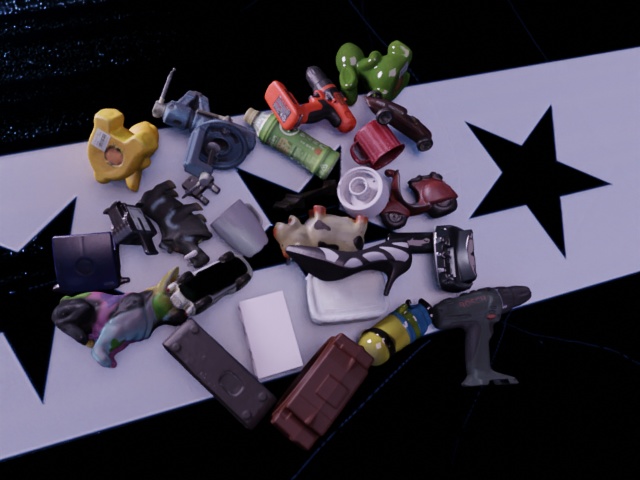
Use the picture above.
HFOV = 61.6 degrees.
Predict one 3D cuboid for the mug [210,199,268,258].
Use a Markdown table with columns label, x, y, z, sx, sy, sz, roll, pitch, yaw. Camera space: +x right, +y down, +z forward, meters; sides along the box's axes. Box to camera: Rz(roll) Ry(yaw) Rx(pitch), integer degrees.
| label | x | y | z | sx | sy | sz | roll | pitch | yaw |
| --- | --- | --- | --- | --- | --- | --- | --- | --- | --- |
| mug | -0.155 | -0.023 | 1.103 | 0.107 | 0.081 | 0.109 | 51 | 34 | -6 |

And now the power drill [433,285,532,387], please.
| label | x | y | z | sx | sy | sz | roll | pitch | yaw |
| --- | --- | --- | --- | --- | --- | --- | --- | --- | --- |
| power drill | 0.358 | 0.201 | 1.129 | 0.232 | 0.086 | 0.207 | -3 | 79 | -10 |

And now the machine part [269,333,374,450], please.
| label | x | y | z | sx | sy | sz | roll | pitch | yaw |
| --- | --- | --- | --- | --- | --- | --- | --- | --- | --- |
| machine part | -0.002 | 0.271 | 0.978 | 0.087 | 0.201 | 0.201 | 38 | 72 | 5 |

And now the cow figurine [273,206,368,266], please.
| label | x | y | z | sx | sy | sz | roll | pitch | yaw |
| --- | --- | --- | --- | --- | --- | --- | --- | --- | --- |
| cow figurine | -0.002 | -0.003 | 1.117 | 0.195 | 0.085 | 0.127 | 10 | 76 | -14 |

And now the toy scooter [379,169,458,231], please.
| label | x | y | z | sx | sy | sz | roll | pitch | yaw |
| --- | --- | --- | --- | --- | --- | --- | --- | --- | --- |
| toy scooter | 0.209 | -0.105 | 1.190 | 0.184 | 0.075 | 0.135 | -15 | 77 | -9 |

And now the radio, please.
| label | x | y | z | sx | sy | sz | roll | pitch | yaw |
| --- | --- | --- | --- | --- | --- | --- | --- | --- | --- |
| radio | -0.184 | 0.246 | 0.987 | 0.229 | 0.131 | 0.073 | 42 | 70 | 2 |

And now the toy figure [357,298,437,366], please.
| label | x | y | z | sx | sy | sz | roll | pitch | yaw |
| --- | --- | --- | --- | --- | --- | --- | --- | --- | --- |
| toy figure | 0.155 | 0.183 | 1.090 | 0.180 | 0.089 | 0.082 | -29 | 74 | -14 |

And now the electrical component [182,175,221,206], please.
| label | x | y | z | sx | sy | sz | roll | pitch | yaw |
| --- | --- | --- | --- | --- | --- | --- | --- | --- | --- |
| electrical component | -0.259 | -0.119 | 1.132 | 0.094 | 0.021 | 0.063 | 41 | 72 | 1 |

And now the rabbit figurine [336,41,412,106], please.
| label | x | y | z | sx | sy | sz | roll | pitch | yaw |
| --- | --- | --- | --- | --- | --- | --- | --- | --- | --- |
| rabbit figurine | 0.106 | -0.384 | 1.244 | 0.170 | 0.121 | 0.159 | 30 | 77 | 18 |

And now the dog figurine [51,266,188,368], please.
| label | x | y | z | sx | sy | sz | roll | pitch | yaw |
| --- | --- | --- | --- | --- | --- | --- | --- | --- | --- |
| dog figurine | -0.357 | 0.123 | 1.007 | 0.191 | 0.108 | 0.219 | 39 | 67 | 5 |

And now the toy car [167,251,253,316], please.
| label | x | y | z | sx | sy | sz | roll | pitch | yaw |
| --- | --- | --- | --- | --- | --- | --- | --- | --- | --- |
| toy car | -0.205 | 0.082 | 1.025 | 0.073 | 0.056 | 0.202 | 51 | 37 | 7 |

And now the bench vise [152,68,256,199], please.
| label | x | y | z | sx | sy | sz | roll | pitch | yaw |
| --- | --- | --- | --- | --- | --- | --- | --- | --- | --- |
| bench vise | -0.238 | -0.201 | 1.083 | 0.223 | 0.129 | 0.241 | 29 | 39 | -26 |

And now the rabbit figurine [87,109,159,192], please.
| label | x | y | z | sx | sy | sz | roll | pitch | yaw |
| --- | --- | --- | --- | --- | --- | --- | --- | --- | --- |
| rabbit figurine | -0.373 | -0.176 | 1.070 | 0.122 | 0.173 | 0.162 | 22 | 117 | -3 |

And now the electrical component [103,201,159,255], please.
| label | x | y | z | sx | sy | sz | roll | pitch | yaw |
| --- | --- | --- | --- | --- | --- | --- | --- | --- | --- |
| electrical component | -0.351 | -0.015 | 1.021 | 0.048 | 0.075 | 0.119 | -33 | 79 | 20 |

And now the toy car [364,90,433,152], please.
| label | x | y | z | sx | sy | sz | roll | pitch | yaw |
| --- | --- | --- | --- | --- | --- | --- | --- | --- | --- |
| toy car | 0.178 | -0.265 | 1.185 | 0.202 | 0.053 | 0.089 | 25 | 35 | -37 |

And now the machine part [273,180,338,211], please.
| label | x | y | z | sx | sy | sz | roll | pitch | yaw |
| --- | --- | --- | --- | --- | --- | --- | --- | --- | --- |
| machine part | -0.028 | -0.091 | 1.139 | 0.139 | 0.084 | 0.039 | -23 | 100 | -24 |

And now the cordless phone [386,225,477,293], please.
| label | x | y | z | sx | sy | sz | roll | pitch | yaw |
| --- | --- | --- | --- | --- | --- | --- | --- | --- | --- |
| cordless phone | 0.238 | 0.040 | 1.162 | 0.184 | 0.088 | 0.146 | -1 | 75 | 1 |

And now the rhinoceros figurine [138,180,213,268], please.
| label | x | y | z | sx | sy | sz | roll | pitch | yaw |
| --- | --- | --- | --- | --- | --- | --- | --- | --- | --- |
| rhinoceros figurine | -0.284 | -0.030 | 1.076 | 0.112 | 0.073 | 0.190 | -40 | 85 | -19 |

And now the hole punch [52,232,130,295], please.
| label | x | y | z | sx | sy | sz | roll | pitch | yaw |
| --- | --- | --- | --- | --- | --- | --- | --- | --- | --- |
| hole punch | -0.442 | 0.042 | 1.021 | 0.142 | 0.092 | 0.115 | -6 | 79 | -16 |

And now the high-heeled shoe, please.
| label | x | y | z | sx | sy | sz | roll | pitch | yaw |
| --- | --- | --- | --- | --- | --- | --- | --- | --- | --- |
| high-heeled shoe | 0.065 | 0.018 | 1.068 | 0.249 | 0.086 | 0.145 | 24 | 57 | -6 |
